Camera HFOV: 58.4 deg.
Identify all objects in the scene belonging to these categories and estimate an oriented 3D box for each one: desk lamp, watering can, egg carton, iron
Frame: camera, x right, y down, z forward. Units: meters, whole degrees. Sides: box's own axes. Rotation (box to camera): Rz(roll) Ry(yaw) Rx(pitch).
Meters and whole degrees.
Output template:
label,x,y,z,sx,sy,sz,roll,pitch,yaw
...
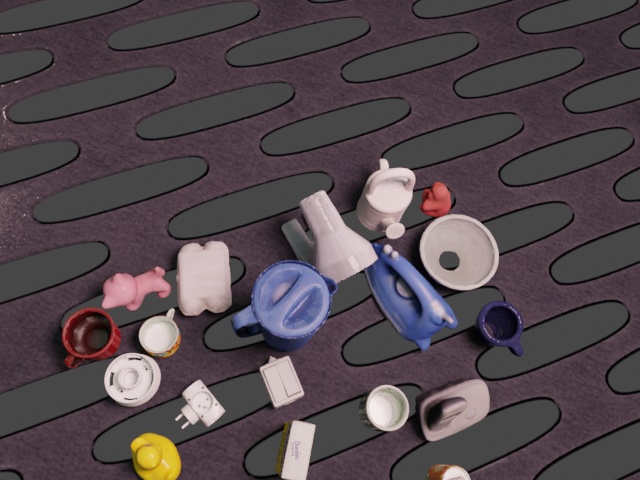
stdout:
label,x,y,z,sx,sy,sz,roll,pitch,yaw
desk lamp,0.010,0.004,1.121,0.118,0.213,0.203,-28,75,-14
watering can,0.142,-0.088,1.178,0.101,0.194,0.173,-25,75,-14
egg carton,-0.232,0.076,1.146,0.107,0.069,0.150,-5,71,-8
iron,0.171,0.087,1.147,0.119,0.141,0.258,-34,77,-16

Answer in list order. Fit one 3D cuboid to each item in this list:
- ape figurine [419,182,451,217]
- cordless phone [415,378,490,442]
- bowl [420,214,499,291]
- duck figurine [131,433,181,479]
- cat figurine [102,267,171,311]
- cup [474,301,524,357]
label,x,y,z,sx,sy,sz,roll,pitch,yaw
ape figurine,0.255,-0.093,1.246,0.078,0.092,0.076,-35,77,-16
cordless phone,0.258,0.306,1.054,0.148,0.185,0.094,-22,74,-13
bowl,0.286,0.034,1.213,0.167,0.075,0.167,2,70,-5
duck figurine,-0.296,0.390,1.018,0.104,0.086,0.077,44,72,10
cat figurine,-0.359,0.088,1.102,0.128,0.118,0.067,-27,75,-14
cup,0.358,0.187,1.155,0.092,0.095,0.117,-29,76,-15
